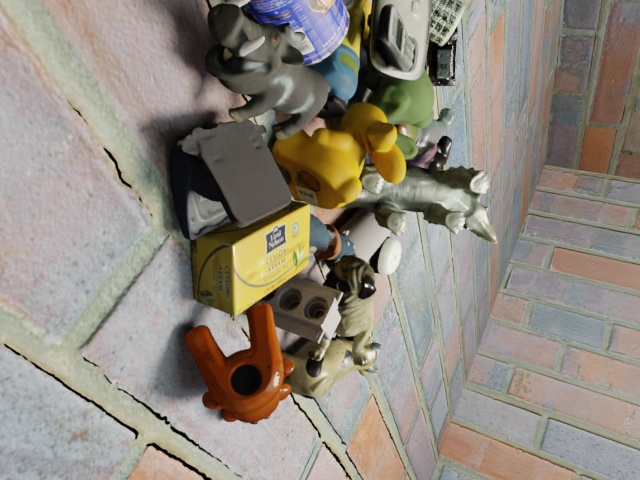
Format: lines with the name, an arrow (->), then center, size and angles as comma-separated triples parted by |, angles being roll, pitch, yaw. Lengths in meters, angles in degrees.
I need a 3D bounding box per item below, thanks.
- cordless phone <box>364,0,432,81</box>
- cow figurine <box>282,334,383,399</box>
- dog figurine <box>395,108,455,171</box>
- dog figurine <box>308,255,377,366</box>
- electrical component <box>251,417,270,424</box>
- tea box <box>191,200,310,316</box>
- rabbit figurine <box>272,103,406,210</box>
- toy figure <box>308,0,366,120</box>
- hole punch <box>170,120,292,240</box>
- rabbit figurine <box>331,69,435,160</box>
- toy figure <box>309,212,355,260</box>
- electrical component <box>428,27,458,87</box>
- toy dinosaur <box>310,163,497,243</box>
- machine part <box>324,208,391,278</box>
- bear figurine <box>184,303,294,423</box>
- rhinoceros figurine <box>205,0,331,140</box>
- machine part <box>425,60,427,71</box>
cordless phone -> 0.099, -0.302, 0.723 | 0.184, 0.089, 0.146 | -12, 109, -76
cow figurine -> 0.024, 0.206, 0.931 | 0.195, 0.127, 0.085 | -25, 128, -53
dog figurine -> 0.165, -0.177, 1.036 | 0.219, 0.109, 0.191 | -35, 136, -46
dog figurine -> 0.046, 0.084, 0.871 | 0.172, 0.121, 0.190 | -105, -159, -56
electrical component -> -0.087, 0.243, 0.853 | 0.063, 0.021, 0.094 | 5, 98, -63
tea box -> -0.083, 0.014, 0.694 | 0.169, 0.068, 0.098 | -34, 133, -51
rabbit figurine -> 0.041, -0.133, 0.752 | 0.173, 0.163, 0.121 | -51, 135, -28
toy figure -> 0.017, -0.251, 0.728 | 0.089, 0.082, 0.180 | 73, 21, -78
hole punch -> -0.110, -0.068, 0.605 | 0.142, 0.092, 0.115 | -30, 98, -51
rabbit figurine -> 0.095, -0.203, 0.880 | 0.170, 0.121, 0.159 | -35, 110, -17
toy figure -> -0.001, -0.004, 0.833 | 0.154, 0.058, 0.064 | 28, 80, -49
electrical component -> 0.251, -0.381, 1.101 | 0.134, 0.058, 0.114 | -75, 160, -50
toy dinosaur -> 0.144, -0.082, 0.935 | 0.192, 0.405, 0.131 | -138, -123, -74
machine part -> 0.076, -0.009, 0.975 | 0.243, 0.079, 0.079 | -45, 140, -43
bear figurine -> -0.098, 0.177, 0.723 | 0.195, 0.120, 0.132 | 102, -33, -72
rhinoceros figurine -> -0.055, -0.180, 0.580 | 0.190, 0.112, 0.073 | 22, 48, -58
machine part -> 0.166, -0.318, 1.035 | 0.139, 0.039, 0.084 | -46, 136, -41
